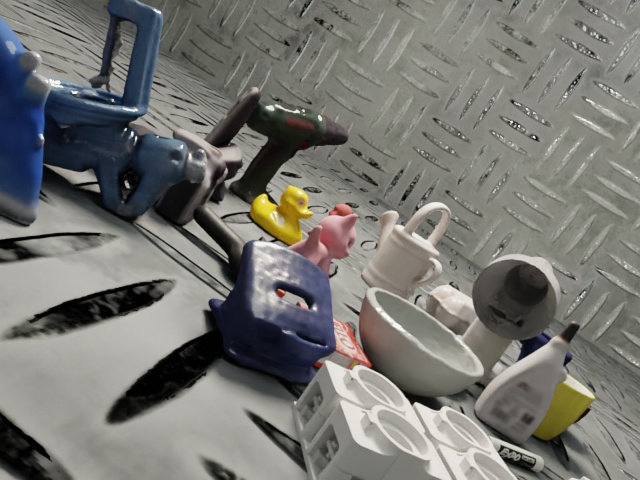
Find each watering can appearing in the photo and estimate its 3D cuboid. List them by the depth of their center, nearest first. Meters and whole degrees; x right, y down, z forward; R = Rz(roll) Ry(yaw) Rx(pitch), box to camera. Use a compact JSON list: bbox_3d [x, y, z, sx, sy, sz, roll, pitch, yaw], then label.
[{"bbox_3d":[0.164,0.009,1.057,0.172,0.194,0.101,39,12,23],"label":"watering can"}]

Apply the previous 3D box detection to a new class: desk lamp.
[{"bbox_3d":[0.285,0.117,0.894,0.117,0.213,0.204,37,12,19],"label":"desk lamp"}]

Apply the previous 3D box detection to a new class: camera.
[{"bbox_3d":[-0.198,-0.104,0.759,0.137,0.100,0.143,32,11,-7],"label":"camera"}]

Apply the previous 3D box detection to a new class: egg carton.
[{"bbox_3d":[0.276,0.150,1.103,0.151,0.069,0.107,30,12,-20],"label":"egg carton"}]

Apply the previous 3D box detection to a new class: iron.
[{"bbox_3d":[-0.310,-0.143,0.505,0.258,0.141,0.119,36,11,12],"label":"iron"}]

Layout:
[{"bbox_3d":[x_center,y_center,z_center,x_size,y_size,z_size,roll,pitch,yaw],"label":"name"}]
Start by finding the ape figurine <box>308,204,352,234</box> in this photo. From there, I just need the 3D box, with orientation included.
[{"bbox_3d":[0.027,-0.028,1.093,0.076,0.092,0.078,36,11,11],"label":"ape figurine"}]

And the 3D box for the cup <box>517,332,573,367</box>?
[{"bbox_3d":[0.404,0.223,1.087,0.118,0.095,0.091,30,12,-18],"label":"cup"}]

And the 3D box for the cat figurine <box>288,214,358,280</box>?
[{"bbox_3d":[0.008,0.003,0.843,0.067,0.117,0.128,38,12,21],"label":"cat figurine"}]

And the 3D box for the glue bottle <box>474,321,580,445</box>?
[{"bbox_3d":[0.277,0.175,0.735,0.078,0.173,0.037,34,11,1],"label":"glue bottle"}]

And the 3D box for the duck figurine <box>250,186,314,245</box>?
[{"bbox_3d":[-0.059,-0.052,0.966,0.104,0.086,0.078,36,11,10],"label":"duck figurine"}]

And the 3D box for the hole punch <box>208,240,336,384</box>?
[{"bbox_3d":[-0.034,0.066,0.533,0.109,0.091,0.100,26,13,-32],"label":"hole punch"}]

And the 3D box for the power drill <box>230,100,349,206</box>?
[{"bbox_3d":[-0.068,-0.160,1.080,0.231,0.208,0.075,20,17,-50],"label":"power drill"}]

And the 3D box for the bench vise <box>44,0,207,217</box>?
[{"bbox_3d":[-0.209,-0.152,0.625,0.208,0.219,0.121,26,13,-33],"label":"bench vise"}]

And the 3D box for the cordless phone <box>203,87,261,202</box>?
[{"bbox_3d":[-0.155,-0.169,0.933,0.094,0.185,0.147,29,12,-24],"label":"cordless phone"}]

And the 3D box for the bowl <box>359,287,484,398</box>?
[{"bbox_3d":[0.106,0.133,0.682,0.167,0.074,0.167,32,11,-7],"label":"bowl"}]
